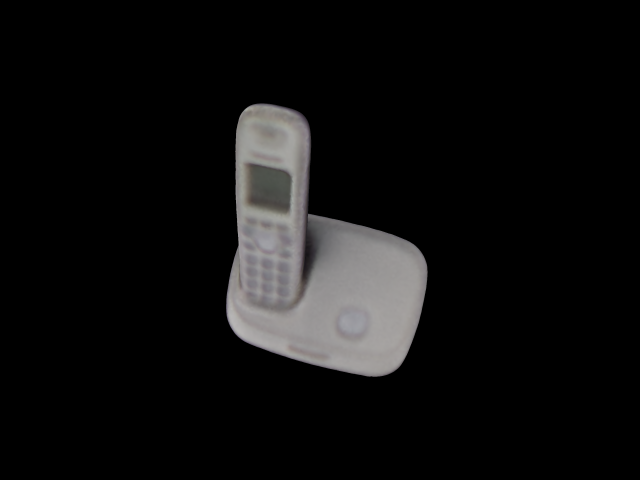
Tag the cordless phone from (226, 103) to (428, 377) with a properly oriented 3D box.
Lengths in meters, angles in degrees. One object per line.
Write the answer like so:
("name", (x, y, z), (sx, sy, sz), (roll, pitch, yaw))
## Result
("cordless phone", (0.004, 0.001, 0.400), (0.147, 0.185, 0.094), (11, 43, 13))
